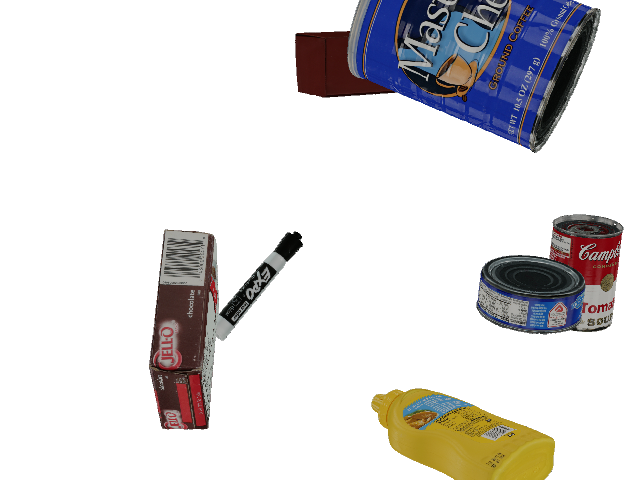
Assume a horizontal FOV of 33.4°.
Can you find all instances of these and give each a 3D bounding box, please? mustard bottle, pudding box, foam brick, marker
[{"bbox_3d":[0.123,0.187,1.033,0.096,0.058,0.192,-17,25,-40],"label":"mustard bottle"},{"bbox_3d":[-0.093,0.063,0.744,0.039,0.113,0.090,4,-35,-1],"label":"pudding box"},{"bbox_3d":[0.024,-0.153,0.918,0.078,0.051,0.053,-8,17,-28],"label":"foam brick"},{"bbox_3d":[-0.057,0.039,0.968,0.020,0.121,0.020,36,-16,12],"label":"marker"}]

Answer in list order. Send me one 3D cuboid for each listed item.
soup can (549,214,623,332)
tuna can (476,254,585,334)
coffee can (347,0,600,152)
[{"bbox_3d":[0.262,0.032,1.066,0.068,0.102,0.068,1,18,-1],"label":"soup can"},{"bbox_3d":[0.172,0.043,0.870,0.086,0.034,0.086,2,22,-1],"label":"tuna can"},{"bbox_3d":[0.103,-0.134,0.726,0.140,0.103,0.102,26,8,16],"label":"coffee can"}]
